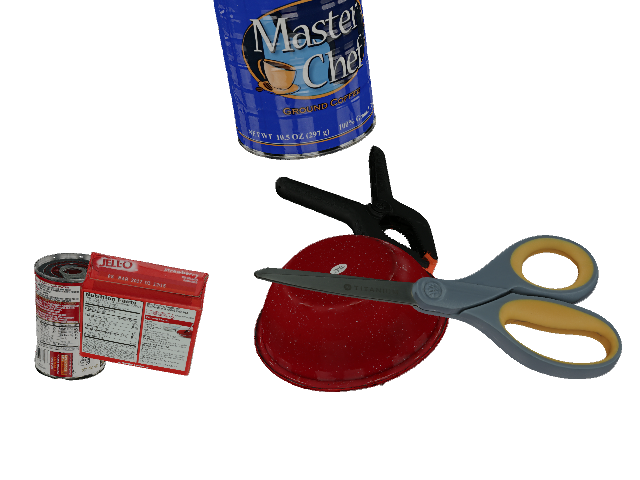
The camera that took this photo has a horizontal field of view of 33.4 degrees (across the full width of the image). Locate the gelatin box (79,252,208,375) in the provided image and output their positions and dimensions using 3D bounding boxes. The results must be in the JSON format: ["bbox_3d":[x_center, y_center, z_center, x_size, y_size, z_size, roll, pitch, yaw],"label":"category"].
[{"bbox_3d":[-0.113,0.047,0.673,0.073,0.030,0.089,11,-37,-6],"label":"gelatin box"}]

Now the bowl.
[{"bbox_3d":[0.020,0.044,0.851,0.162,0.055,0.162,-9,36,7],"label":"bowl"}]

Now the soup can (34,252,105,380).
[{"bbox_3d":[-0.232,0.071,0.994,0.068,0.102,0.068,5,19,-2],"label":"soup can"}]

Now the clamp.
[{"bbox_3d":[0.055,-0.029,1.261,0.164,0.036,0.210,-16,51,-29],"label":"clamp"}]

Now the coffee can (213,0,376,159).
[{"bbox_3d":[-0.019,-0.142,0.742,0.103,0.140,0.103,-7,31,4],"label":"coffee can"}]

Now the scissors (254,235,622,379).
[{"bbox_3d":[0.073,0.018,0.595,0.202,0.096,0.016,20,-36,3],"label":"scissors"}]
